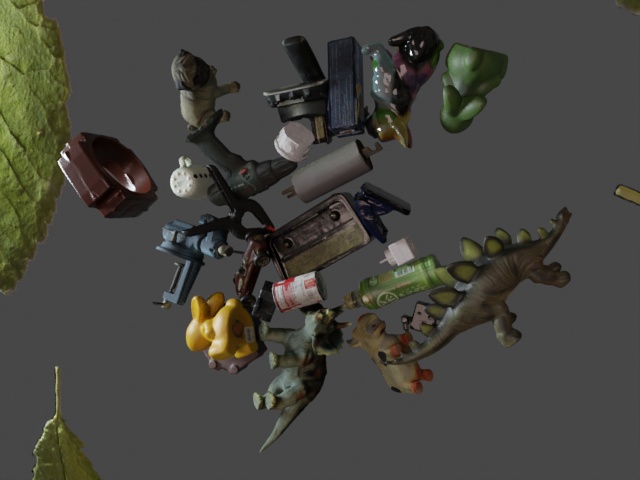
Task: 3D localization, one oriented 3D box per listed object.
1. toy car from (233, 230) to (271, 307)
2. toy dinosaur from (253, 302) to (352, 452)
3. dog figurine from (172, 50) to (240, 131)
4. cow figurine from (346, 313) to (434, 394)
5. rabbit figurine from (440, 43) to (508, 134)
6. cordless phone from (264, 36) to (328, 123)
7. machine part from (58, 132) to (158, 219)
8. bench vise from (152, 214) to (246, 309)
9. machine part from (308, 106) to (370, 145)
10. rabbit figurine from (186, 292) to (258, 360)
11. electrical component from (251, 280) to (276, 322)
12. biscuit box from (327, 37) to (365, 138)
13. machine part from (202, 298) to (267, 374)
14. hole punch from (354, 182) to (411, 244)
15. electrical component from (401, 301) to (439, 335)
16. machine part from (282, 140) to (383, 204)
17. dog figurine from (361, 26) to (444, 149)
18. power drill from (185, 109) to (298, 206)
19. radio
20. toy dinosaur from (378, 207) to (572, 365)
[{"bbox_3d":[-0.163,0.068,1.224,0.089,0.053,0.202,62,141,38],"label":"toy car"},{"bbox_3d":[-0.042,0.294,1.214,0.192,0.131,0.404,-3,118,-24],"label":"toy dinosaur"},{"bbox_3d":[-0.287,-0.323,1.199,0.121,0.190,0.172,24,104,15],"label":"dog figurine"},{"bbox_3d":[0.143,0.242,1.163,0.127,0.085,0.194,-24,101,45],"label":"cow figurine"},{"bbox_3d":[0.290,-0.284,1.047,0.121,0.159,0.170,16,116,6],"label":"rabbit figurine"},{"bbox_3d":[-0.061,-0.340,1.123,0.147,0.184,0.089,-6,62,19],"label":"cordless phone"},{"bbox_3d":[-0.496,-0.153,1.279,0.087,0.201,0.201,-39,83,15],"label":"machine part"},{"bbox_3d":[-0.305,0.055,1.269,0.224,0.128,0.240,17,83,23],"label":"bench vise"},{"bbox_3d":[0.043,-0.256,1.178,0.139,0.039,0.084,-12,83,21],"label":"machine part"},{"bbox_3d":[-0.247,0.202,1.226,0.173,0.122,0.162,-20,84,36],"label":"rabbit figurine"},{"bbox_3d":[-0.122,0.144,1.225,0.048,0.119,0.074,20,99,-4],"label":"electrical component"},{"bbox_3d":[0.055,-0.320,1.127,0.063,0.059,0.202,-5,79,22],"label":"biscuit box"},{"bbox_3d":[-0.215,0.233,1.301,0.180,0.056,0.179,1,95,18],"label":"machine part"},{"bbox_3d":[0.119,-0.060,1.126,0.116,0.142,0.092,31,109,1],"label":"hole punch"},{"bbox_3d":[0.227,0.176,1.155,0.102,0.045,0.078,21,103,15],"label":"electrical component"},{"bbox_3d":[0.025,-0.148,1.173,0.243,0.079,0.079,-26,87,18],"label":"machine part"},{"bbox_3d":[0.175,-0.299,1.096,0.192,0.108,0.219,-14,95,16],"label":"dog figurine"},{"bbox_3d":[-0.191,-0.193,1.223,0.232,0.086,0.207,-30,112,24],"label":"power drill"},{"bbox_3d":[-0.002,-0.004,1.197,0.230,0.073,0.131,-30,86,19],"label":"radio"},{"bbox_3d":[0.317,0.108,1.058,0.198,0.105,0.471,40,95,-3],"label":"toy dinosaur"}]
